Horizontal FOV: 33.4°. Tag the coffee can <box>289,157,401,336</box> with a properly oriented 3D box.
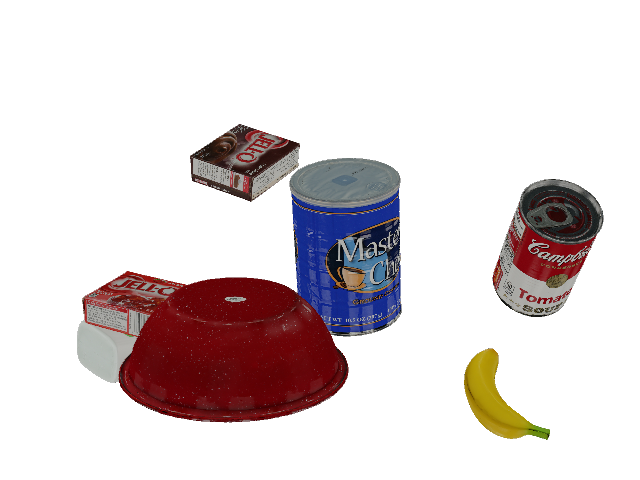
[{"bbox_3d":[0.026,0.005,1.016,0.103,0.140,0.103,-2,26,1],"label":"coffee can"}]

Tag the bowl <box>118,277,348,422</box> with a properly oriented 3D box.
[{"bbox_3d":[-0.060,0.066,0.742,0.162,0.055,0.162,1,17,0],"label":"bowl"}]

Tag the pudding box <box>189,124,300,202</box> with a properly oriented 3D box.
[{"bbox_3d":[-0.090,-0.096,1.293,0.090,0.039,0.113,19,37,23],"label":"pudding box"}]

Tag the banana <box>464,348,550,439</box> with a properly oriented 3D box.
[{"bbox_3d":[0.206,0.184,1.276,0.069,0.037,0.198,9,23,-15],"label":"banana"}]

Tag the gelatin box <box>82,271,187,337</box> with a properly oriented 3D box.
[{"bbox_3d":[-0.164,0.060,0.991,0.089,0.030,0.073,12,23,22],"label":"gelatin box"}]

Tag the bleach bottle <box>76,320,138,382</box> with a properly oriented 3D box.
[{"bbox_3d":[-0.200,0.131,1.465,0.250,0.068,0.103,-9,23,-42],"label":"bleach bottle"}]

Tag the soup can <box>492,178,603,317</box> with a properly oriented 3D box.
[{"bbox_3d":[0.187,0.008,0.888,0.068,0.068,0.102,0,-40,-8],"label":"soup can"}]
